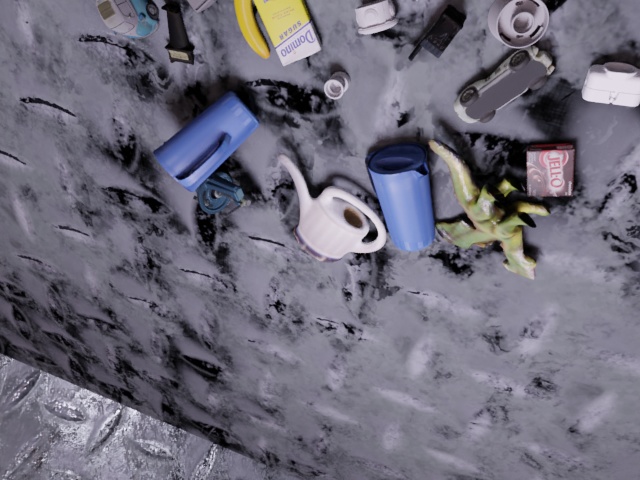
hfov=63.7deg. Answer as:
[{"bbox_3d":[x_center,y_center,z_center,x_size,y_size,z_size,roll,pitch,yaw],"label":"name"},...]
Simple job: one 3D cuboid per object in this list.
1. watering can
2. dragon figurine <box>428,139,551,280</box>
[{"bbox_3d":[0.004,-0.067,1.325,0.347,0.106,0.220,35,-48,-6],"label":"watering can"},{"bbox_3d":[0.356,-0.051,1.185,0.409,0.125,0.238,37,-40,-4],"label":"dragon figurine"}]
